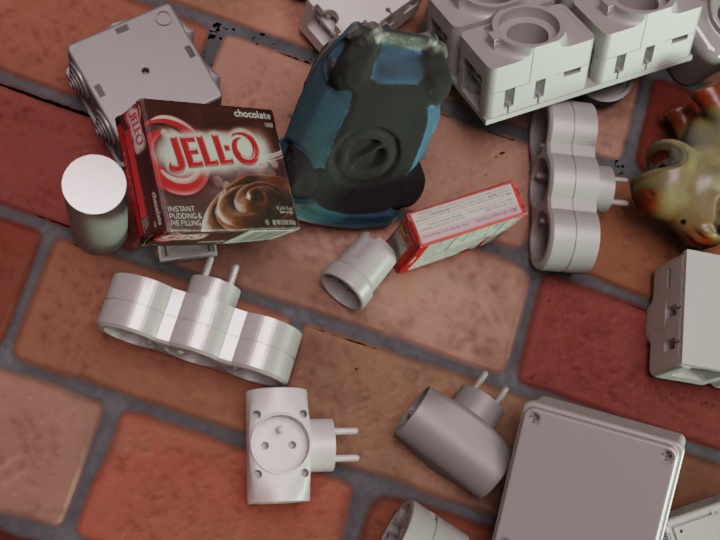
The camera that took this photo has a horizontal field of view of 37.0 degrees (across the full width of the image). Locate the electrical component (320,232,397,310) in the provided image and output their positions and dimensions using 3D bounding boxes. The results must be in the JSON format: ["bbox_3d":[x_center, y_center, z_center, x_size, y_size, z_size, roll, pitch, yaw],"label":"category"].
[{"bbox_3d":[0.000,0.000,0.792,0.040,0.040,0.046,41,66,1],"label":"electrical component"}]

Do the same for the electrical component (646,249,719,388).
[{"bbox_3d":[0.304,0.046,0.829,0.150,0.061,0.089,10,74,-9],"label":"electrical component"}]

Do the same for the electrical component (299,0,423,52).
[{"bbox_3d":[0.002,-0.204,0.836,0.089,0.055,0.050,-39,86,-18],"label":"electrical component"}]

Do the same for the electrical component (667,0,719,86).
[{"bbox_3d":[0.303,-0.202,0.894,0.095,0.059,0.053,-29,83,-17],"label":"electrical component"}]

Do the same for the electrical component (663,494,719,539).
[{"bbox_3d":[0.258,0.199,0.780,0.096,0.061,0.061,-14,79,-15],"label":"electrical component"}]

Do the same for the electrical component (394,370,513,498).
[{"bbox_3d":[0.078,0.110,0.776,0.077,0.043,0.079,37,71,0],"label":"electrical component"}]

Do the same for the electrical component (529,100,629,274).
[{"bbox_3d":[0.175,-0.064,0.836,0.074,0.052,0.138,5,75,-10],"label":"electrical component"}]

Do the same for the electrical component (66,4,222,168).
[{"bbox_3d":[-0.158,-0.137,0.790,0.100,0.048,0.099,-28,83,-17],"label":"electrical component"}]

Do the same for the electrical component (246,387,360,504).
[{"bbox_3d":[-0.039,0.122,0.748,0.079,0.044,0.077,0,76,-11],"label":"electrical component"}]

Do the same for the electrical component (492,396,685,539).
[{"bbox_3d":[0.157,0.153,0.739,0.109,0.056,0.108,14,95,20],"label":"electrical component"}]

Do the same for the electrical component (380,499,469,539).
[{"bbox_3d":[0.043,0.194,0.742,0.047,0.055,0.055,30,72,-6],"label":"electrical component"}]

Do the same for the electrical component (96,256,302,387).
[{"bbox_3d":[-0.107,0.027,0.756,0.138,0.052,0.073,18,73,-6],"label":"electrical component"}]

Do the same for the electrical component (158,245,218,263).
[{"bbox_3d":[-0.127,-0.050,0.766,0.042,0.064,0.081,-8,78,-12],"label":"electrical component"}]

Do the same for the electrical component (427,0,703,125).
[{"bbox_3d":[0.157,-0.193,0.839,0.186,0.060,0.105,-19,51,-15],"label":"electrical component"}]
